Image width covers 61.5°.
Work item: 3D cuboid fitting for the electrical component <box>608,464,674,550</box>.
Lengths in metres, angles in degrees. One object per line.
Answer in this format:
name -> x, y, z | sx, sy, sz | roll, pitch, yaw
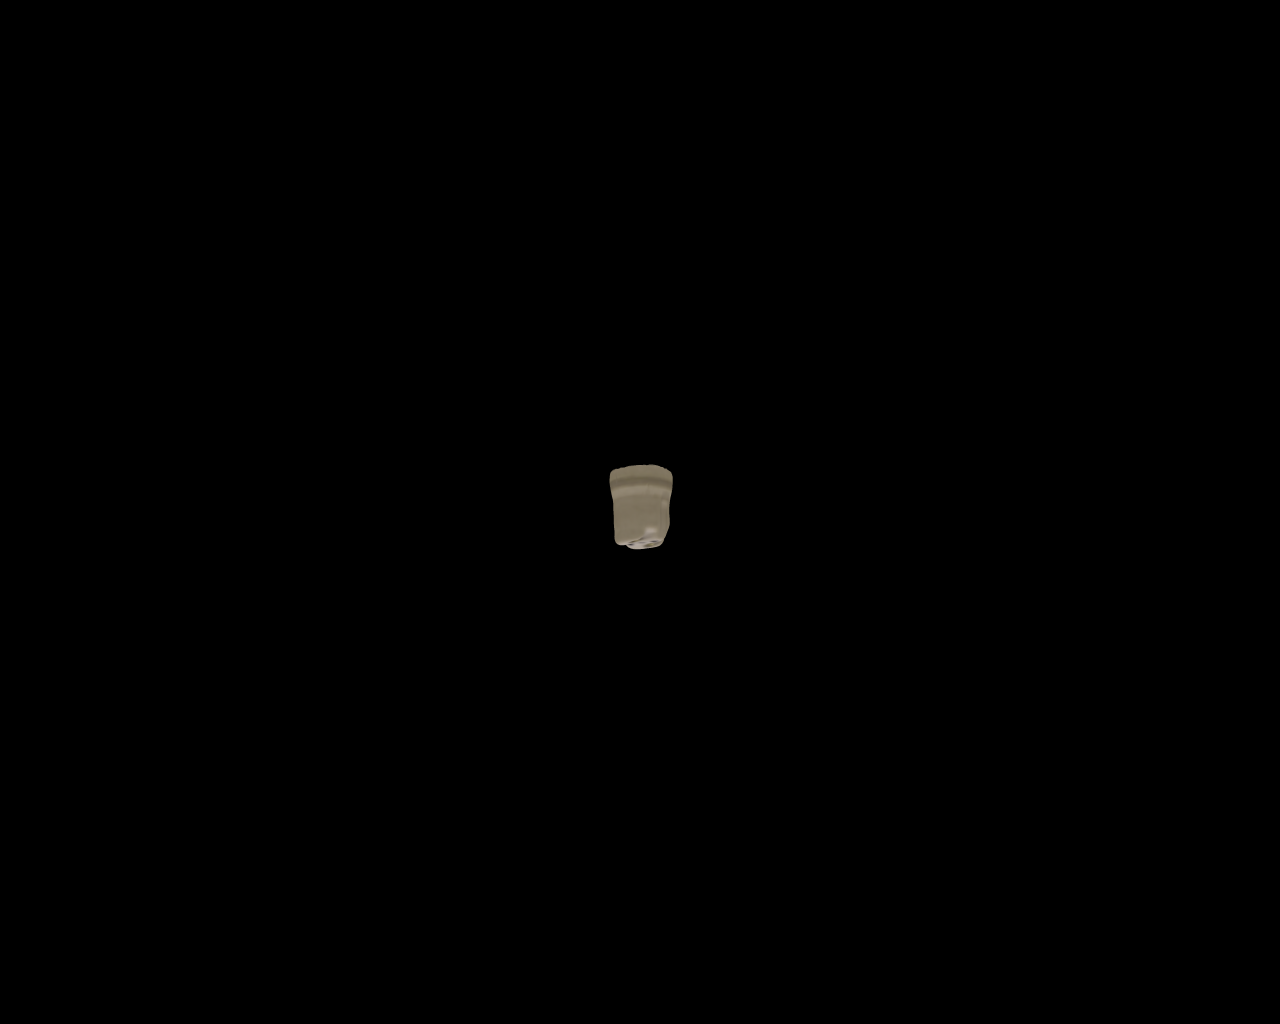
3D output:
electrical component -> 0.001, -0.003, 0.650 | 0.040, 0.046, 0.040 | 0, -12, 0
